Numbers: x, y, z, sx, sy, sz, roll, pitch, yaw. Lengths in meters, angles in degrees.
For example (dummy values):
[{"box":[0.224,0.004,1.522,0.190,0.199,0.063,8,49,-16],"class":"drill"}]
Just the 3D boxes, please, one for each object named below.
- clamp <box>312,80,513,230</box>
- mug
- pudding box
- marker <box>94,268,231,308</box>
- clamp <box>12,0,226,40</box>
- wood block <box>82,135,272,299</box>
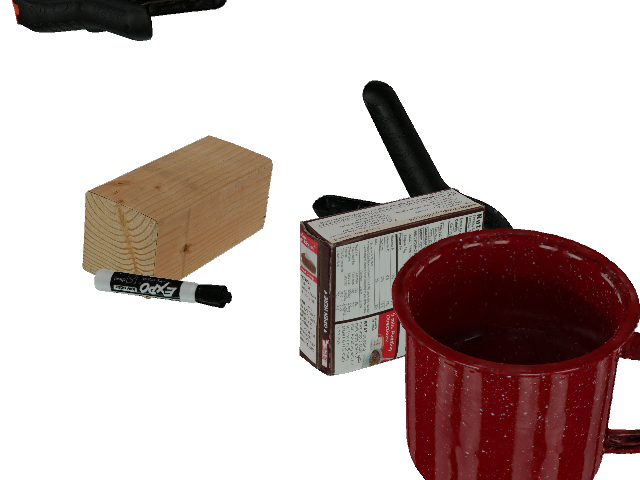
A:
[{"box":[0.090,-0.022,0.835,0.210,0.165,0.036,35,54,16],"class":"clamp"},{"box":[0.087,0.055,0.424,0.117,0.081,0.093,7,34,14],"class":"mug"},{"box":[0.043,0.024,0.638,0.113,0.090,0.039,-14,27,-29],"class":"pudding box"},{"box":[-0.131,0.040,0.893,0.121,0.020,0.020,7,2,17],"class":"marker"},{"box":[-0.159,-0.182,0.821,0.172,0.039,0.120,13,24,32],"class":"clamp"},{"box":[-0.145,-0.030,1.118,0.090,0.091,0.205,22,30,22],"class":"wood block"}]
